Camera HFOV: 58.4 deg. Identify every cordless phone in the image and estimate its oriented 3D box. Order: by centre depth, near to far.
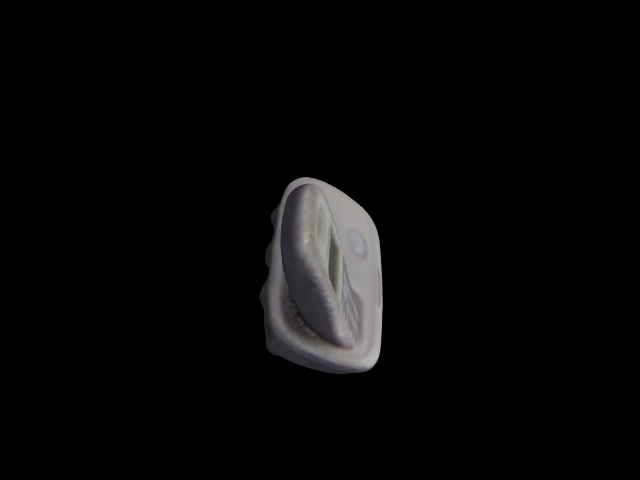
[{"bbox_3d":[0.004,0.001,0.400,0.094,0.185,0.147,0,58,0],"label":"cordless phone"}]
